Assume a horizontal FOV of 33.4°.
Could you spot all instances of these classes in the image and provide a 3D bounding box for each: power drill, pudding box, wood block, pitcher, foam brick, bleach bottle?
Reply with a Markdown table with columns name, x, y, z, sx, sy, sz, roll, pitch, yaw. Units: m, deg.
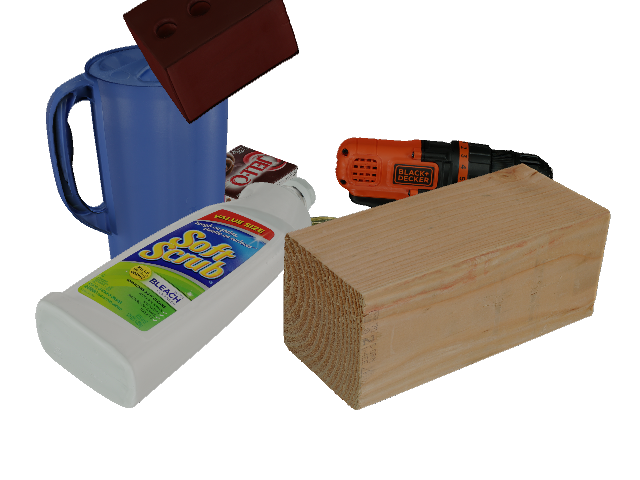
| name | x | y | z | sx | sy | sz | roll | pitch | yaw |
| --- | --- | --- | --- | --- | --- | --- | --- | --- | --- |
| power drill | 0.101 | 0.004 | 0.932 | 0.184 | 0.188 | 0.057 | 6 | 17 | 4 |
| pudding box | -0.095 | -0.069 | 1.296 | 0.090 | 0.039 | 0.113 | 21 | 39 | 28 |
| wood block | 0.085 | 0.026 | 0.723 | 0.205 | 0.090 | 0.091 | -17 | 34 | -29 |
| pitcher | -0.161 | -0.058 | 1.023 | 0.149 | 0.243 | 0.144 | 9 | 27 | 14 |
| foam brick | -0.061 | -0.116 | 0.601 | 0.078 | 0.053 | 0.051 | -35 | -29 | -6 |
| bleach bottle | -0.095 | 0.019 | 0.833 | 0.103 | 0.068 | 0.250 | 31 | 48 | 20 |

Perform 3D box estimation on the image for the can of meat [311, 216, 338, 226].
| name | x | y | z | sx | sy | sz | roll | pitch | yaw |
| --- | --- | --- | --- | --- | --- | --- | --- | --- | --- |
| can of meat | 0.017 | 0.028 | 1.123 | 0.057 | 0.084 | 0.102 | -6 | 20 | -37 |
